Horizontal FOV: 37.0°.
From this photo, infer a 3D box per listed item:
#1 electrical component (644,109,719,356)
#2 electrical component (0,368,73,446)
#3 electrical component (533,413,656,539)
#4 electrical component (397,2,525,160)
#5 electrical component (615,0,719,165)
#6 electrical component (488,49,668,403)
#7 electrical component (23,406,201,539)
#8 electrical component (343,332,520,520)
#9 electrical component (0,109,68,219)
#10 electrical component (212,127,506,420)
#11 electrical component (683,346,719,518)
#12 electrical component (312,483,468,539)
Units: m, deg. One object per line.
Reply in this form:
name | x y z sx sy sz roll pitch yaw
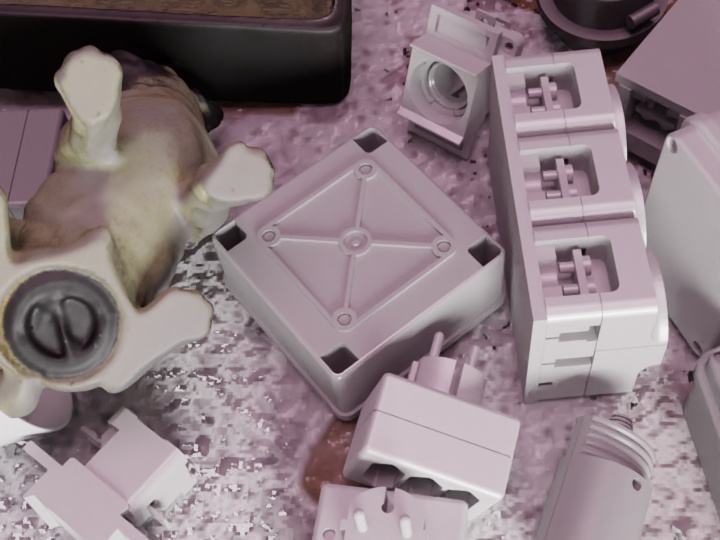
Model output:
electrical component | 0.178 -0.019 0.507 0.057 0.113 0.078 -22 60 -11
electrical component | -0.190 0.042 0.517 0.064 0.099 0.099 -21 60 0
electrical component | 0.107 0.102 0.482 0.043 0.043 0.081 17 63 15
electrical component | 0.058 -0.109 0.597 0.042 0.081 0.064 31 46 21
electrical component | 0.219 -0.079 0.568 0.150 0.061 0.089 33 67 22
electrical component | 0.104 -0.023 0.529 0.062 0.089 0.150 -5 59 2
electrical component | -0.114 0.103 0.504 0.081 0.042 0.063 33 66 21
electrical component | 0.037 0.065 0.499 0.066 0.047 0.076 20 62 -4
electrical component | -0.200 -0.049 0.598 0.077 0.047 0.065 -1 59 5
electrical component | 0.000 0.000 0.545 0.109 0.056 0.108 -36 63 -15
electrical component | 0.198 0.087 0.475 0.078 0.057 0.113 -10 59 -1
electrical component | 0.012 0.117 0.463 0.066 0.076 0.047 5 60 9
